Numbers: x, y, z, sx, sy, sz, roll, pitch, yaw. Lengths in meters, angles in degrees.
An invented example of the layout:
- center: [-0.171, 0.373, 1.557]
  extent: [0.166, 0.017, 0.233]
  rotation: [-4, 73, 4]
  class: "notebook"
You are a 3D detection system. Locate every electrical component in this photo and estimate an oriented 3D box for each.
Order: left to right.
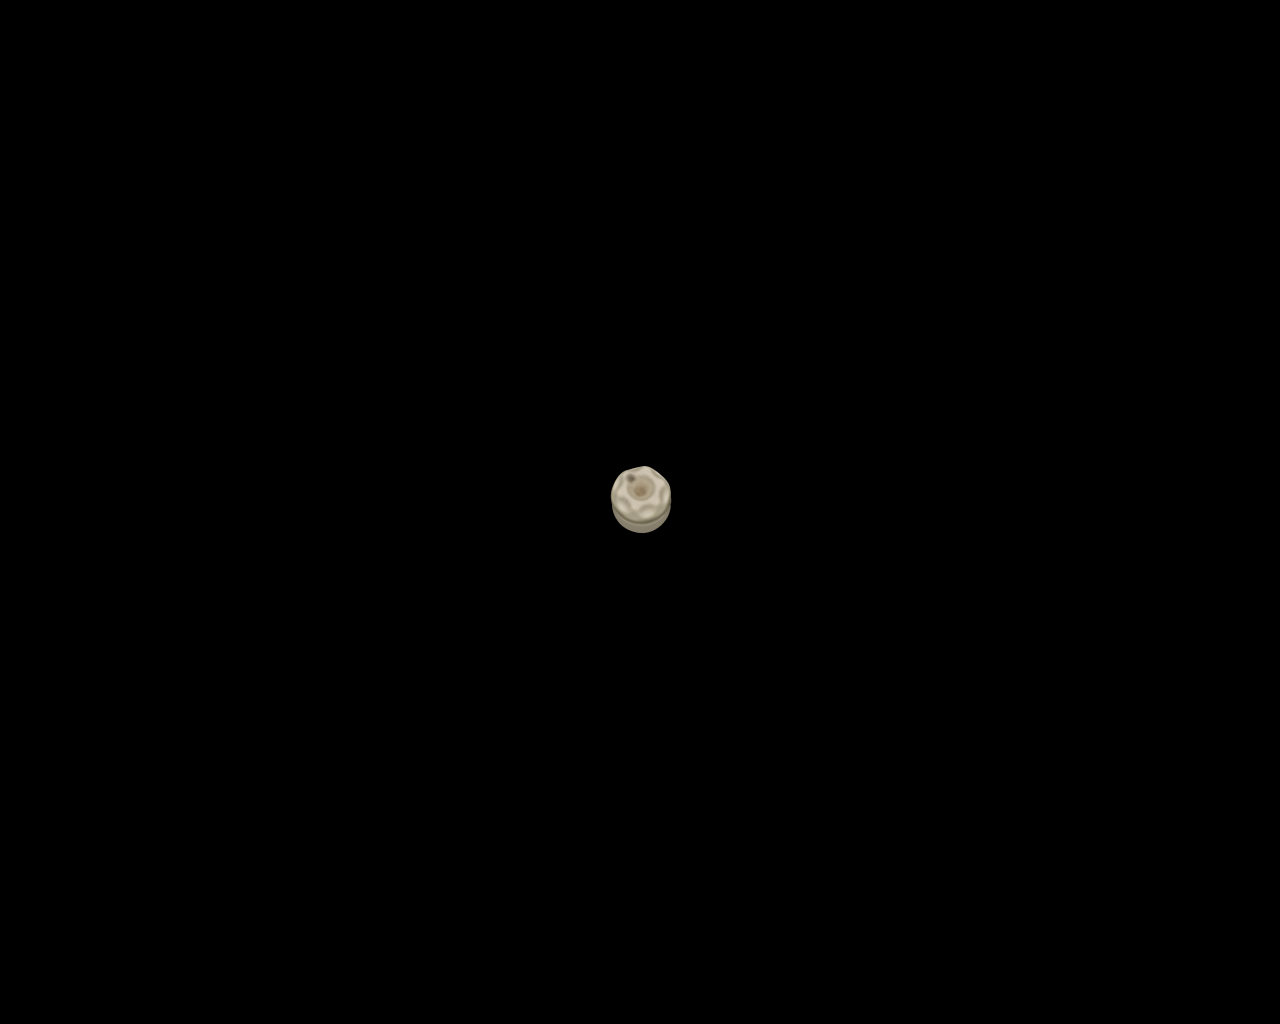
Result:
- center: [0.001, -0.003, 0.650]
  extent: [0.035, 0.035, 0.061]
  rotation: [0, -22, 0]
  class: "electrical component"
